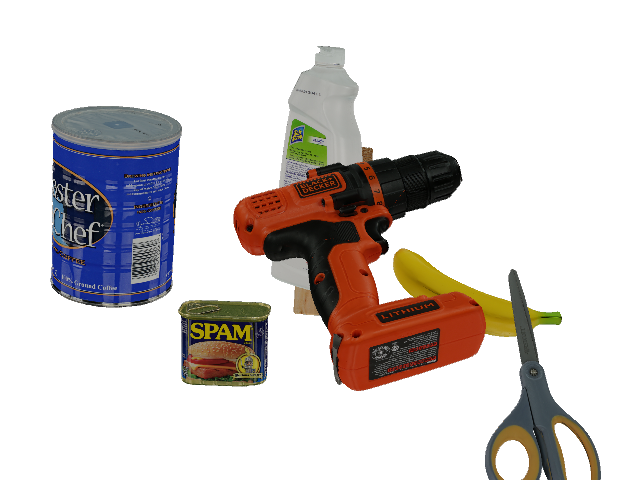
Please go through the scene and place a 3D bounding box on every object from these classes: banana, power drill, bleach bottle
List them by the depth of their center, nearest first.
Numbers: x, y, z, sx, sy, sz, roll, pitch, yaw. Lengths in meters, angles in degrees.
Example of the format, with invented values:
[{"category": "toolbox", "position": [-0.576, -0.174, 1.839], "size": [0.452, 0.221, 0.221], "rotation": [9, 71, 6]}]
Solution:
[{"category": "power drill", "position": [0.046, 0.012, 0.776], "size": [0.184, 0.057, 0.188], "rotation": [-17, 44, -12]}, {"category": "banana", "position": [0.130, 0.052, 1.023], "size": [0.198, 0.037, 0.069], "rotation": [26, 18, 39]}, {"category": "bleach bottle", "position": [0.006, -0.075, 1.122], "size": [0.103, 0.251, 0.067], "rotation": [15, 16, 34]}]

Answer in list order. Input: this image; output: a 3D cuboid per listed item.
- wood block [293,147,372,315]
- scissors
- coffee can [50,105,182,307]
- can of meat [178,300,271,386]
[{"category": "wood block", "position": [0.016, -0.013, 1.387], "size": [0.090, 0.206, 0.091], "rotation": [4, 25, 1]}, {"category": "scissors", "position": [0.154, 0.119, 0.850], "size": [0.096, 0.202, 0.016], "rotation": [-15, -29, -13]}, {"category": "coffee can", "position": [-0.169, -0.030, 0.877], "size": [0.103, 0.140, 0.103], "rotation": [5, 21, -2]}, {"category": "can of meat", "position": [-0.108, 0.116, 1.201], "size": [0.102, 0.084, 0.057], "rotation": [2, 14, 2]}]
